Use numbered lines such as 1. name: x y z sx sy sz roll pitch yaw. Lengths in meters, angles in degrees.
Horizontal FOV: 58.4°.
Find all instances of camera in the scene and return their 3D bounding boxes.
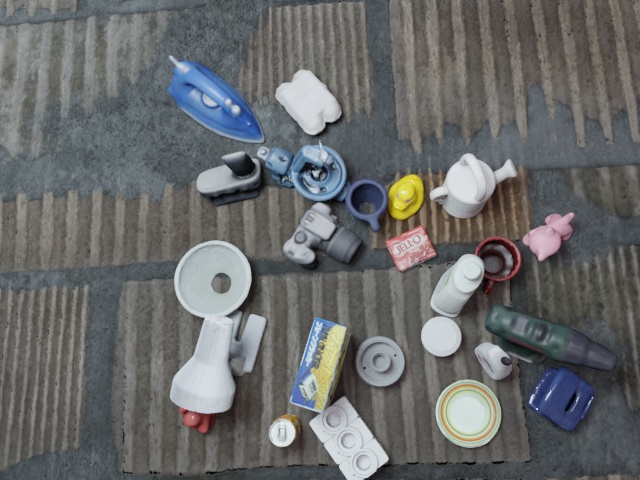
1. camera: 0.011 0.004 1.230 0.136 0.101 0.143 32 82 10

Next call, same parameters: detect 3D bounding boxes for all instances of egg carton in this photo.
1. egg carton: -0.025 -0.318 1.320 0.107 0.069 0.150 -40 78 -5

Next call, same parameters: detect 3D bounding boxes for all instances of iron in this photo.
1. iron: -0.235 -0.321 1.299 0.258 0.141 0.119 36 83 11

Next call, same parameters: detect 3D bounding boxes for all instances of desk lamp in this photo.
1. desk lamp: -0.200 0.232 1.138 0.118 0.213 0.203 14 79 8

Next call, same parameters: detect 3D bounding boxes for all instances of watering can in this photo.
1. watering can: 0.316 -0.122 1.187 0.173 0.194 0.101 -39 77 -4

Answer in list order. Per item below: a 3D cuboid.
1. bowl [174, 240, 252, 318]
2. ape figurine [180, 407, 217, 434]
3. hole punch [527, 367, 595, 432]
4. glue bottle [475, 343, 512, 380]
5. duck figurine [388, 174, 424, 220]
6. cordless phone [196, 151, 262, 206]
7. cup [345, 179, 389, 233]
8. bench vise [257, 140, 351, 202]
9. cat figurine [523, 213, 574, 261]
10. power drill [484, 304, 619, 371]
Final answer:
1. bowl: -0.224 0.090 1.243 0.167 0.075 0.167 -1 78 4
2. ape figurine: -0.253 0.362 1.176 0.076 0.092 0.078 -28 77 -2
3. hole punch: 0.484 0.313 1.131 0.101 0.091 0.109 32 82 11
4. glue bottle: 0.347 0.236 1.116 0.037 0.173 0.078 -34 77 -3
5. duck figurine: 0.188 -0.101 1.247 0.077 0.086 0.105 28 81 10
6. cordless phone: -0.205 -0.149 1.237 0.147 0.185 0.094 -17 77 1
7. cup: 0.106 -0.065 1.241 0.091 0.095 0.118 -17 77 1
8. bench vise: -0.040 -0.149 1.207 0.207 0.220 0.121 4 78 5
9. cat figurine: 0.478 -0.010 1.189 0.128 0.118 0.067 -41 78 -5
10. power drill: 0.424 0.193 1.102 0.229 0.208 0.076 21 80 9
